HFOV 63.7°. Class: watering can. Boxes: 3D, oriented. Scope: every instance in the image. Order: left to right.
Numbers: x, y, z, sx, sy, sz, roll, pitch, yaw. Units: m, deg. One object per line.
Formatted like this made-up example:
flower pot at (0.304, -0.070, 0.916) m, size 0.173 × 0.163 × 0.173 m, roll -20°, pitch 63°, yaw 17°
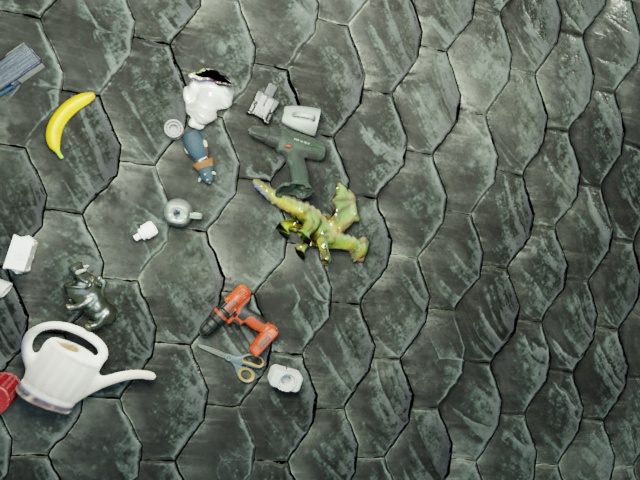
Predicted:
watering can at (-0.639, 0.362, 1.371) m, size 0.346 × 0.104 × 0.225 m, roll 33°, pitch 86°, yaw -13°

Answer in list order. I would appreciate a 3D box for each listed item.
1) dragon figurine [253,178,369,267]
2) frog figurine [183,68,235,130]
dragon figurine at (0.005, -0.077, 1.538) m, size 0.246 × 0.121 × 0.407 m, roll -42°, pitch 105°, yaw -26°
frog figurine at (-0.312, -0.389, 1.436) m, size 0.137 × 0.125 × 0.156 m, roll 0°, pitch 130°, yaw -23°
